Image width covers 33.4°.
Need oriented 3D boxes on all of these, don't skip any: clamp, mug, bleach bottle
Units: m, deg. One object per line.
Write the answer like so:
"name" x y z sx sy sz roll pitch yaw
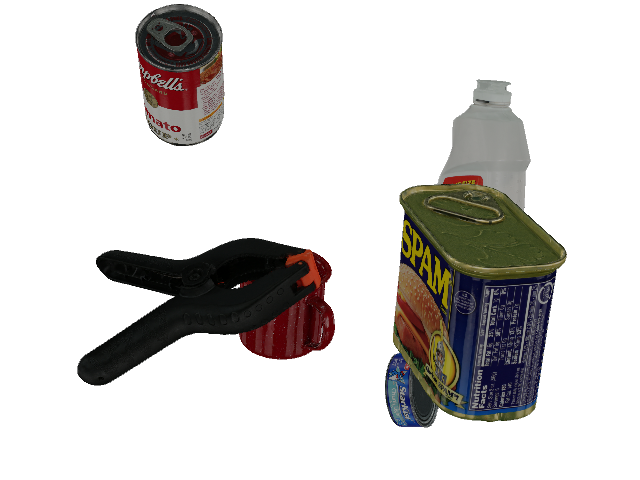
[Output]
"clamp" -0.087 0.044 0.727 0.172 0.120 0.039 -9 -43 16
"mug" -0.029 0.066 1.031 0.117 0.081 0.093 26 35 38
"bleach bottle" 0.129 -0.011 0.911 0.068 0.251 0.103 -3 15 -29

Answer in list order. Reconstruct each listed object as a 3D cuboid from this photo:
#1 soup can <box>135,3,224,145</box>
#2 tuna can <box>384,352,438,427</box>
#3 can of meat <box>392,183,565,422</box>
"soup can" -0.113 -0.133 0.872 0.068 0.068 0.102 0 -31 -4
"tuna can" 0.104 0.169 1.208 0.034 0.086 0.086 -5 -2 27
"can of meat" 0.073 0.029 0.527 0.057 0.084 0.102 -4 25 -14
